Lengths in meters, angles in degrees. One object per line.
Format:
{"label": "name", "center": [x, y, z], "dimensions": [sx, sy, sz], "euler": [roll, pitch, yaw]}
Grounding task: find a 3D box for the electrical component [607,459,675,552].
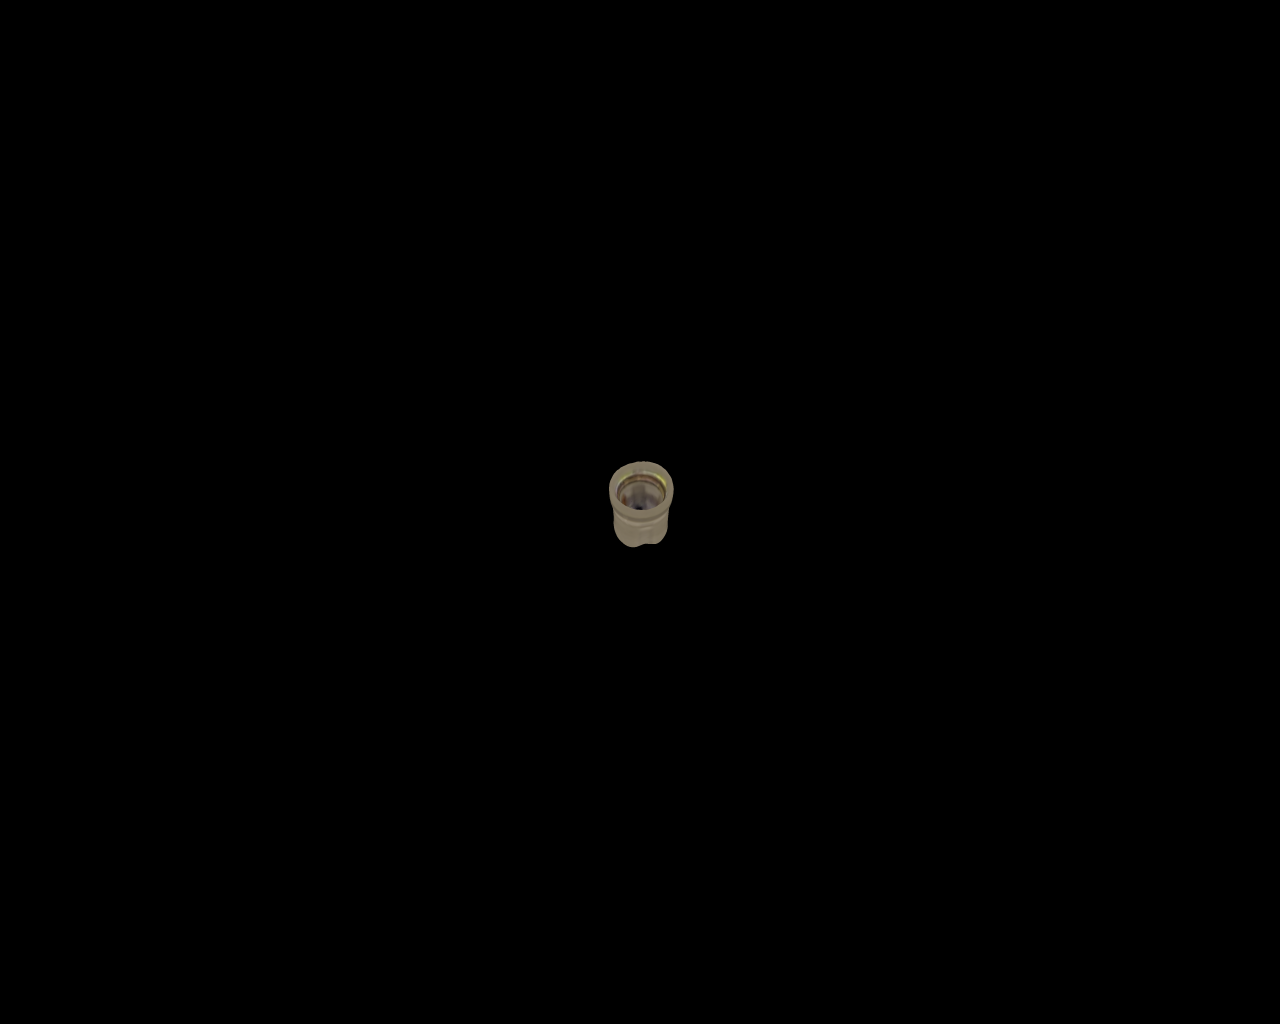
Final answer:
{"label": "electrical component", "center": [0.001, -0.003, 0.650], "dimensions": [0.040, 0.040, 0.046], "euler": [0, -37, 0]}
